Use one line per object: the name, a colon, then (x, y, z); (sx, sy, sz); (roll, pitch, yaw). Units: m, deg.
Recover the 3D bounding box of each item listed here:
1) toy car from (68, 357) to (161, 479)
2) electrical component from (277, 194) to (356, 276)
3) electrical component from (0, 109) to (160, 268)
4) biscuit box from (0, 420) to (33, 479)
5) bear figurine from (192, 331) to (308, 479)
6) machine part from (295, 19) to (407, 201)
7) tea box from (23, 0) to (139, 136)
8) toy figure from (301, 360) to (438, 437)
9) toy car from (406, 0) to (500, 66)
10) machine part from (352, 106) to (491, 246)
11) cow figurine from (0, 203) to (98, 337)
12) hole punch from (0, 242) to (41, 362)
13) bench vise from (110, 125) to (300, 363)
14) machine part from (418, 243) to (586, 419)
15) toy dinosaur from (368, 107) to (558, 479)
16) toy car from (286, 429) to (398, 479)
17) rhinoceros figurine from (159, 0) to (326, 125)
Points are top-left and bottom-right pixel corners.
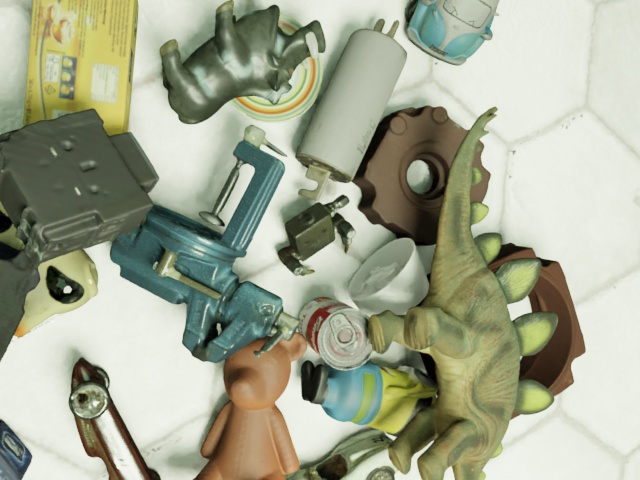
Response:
toy car: (-0.220, 0.221, 0.575); (0.053, 0.089, 0.202); (-27, 100, -17)
electrical component: (-0.002, -0.002, 0.644); (0.102, 0.078, 0.045); (-31, 63, -18)
electrical component: (-0.221, -0.054, 0.492); (0.134, 0.058, 0.115); (-31, 88, -43)
biscuit box: (-0.398, 0.274, 0.540); (0.203, 0.063, 0.059); (-37, 100, -12)
bear figurine: (-0.080, 0.200, 0.596); (0.120, 0.132, 0.195); (8, 96, 11)
machine part: (0.038, -0.158, 0.644); (0.079, 0.079, 0.243); (26, 83, -15)
tea box: (-0.249, -0.188, 0.567); (0.098, 0.068, 0.169); (7, 89, -16)
toy figure: (0.063, 0.192, 0.660); (0.180, 0.082, 0.089); (13, 107, -23)
toy car: (0.186, -0.309, 0.670); (0.109, 0.103, 0.161); (25, 87, -16)
machine part: (0.131, -0.080, 0.684); (0.179, 0.056, 0.179); (-1, 93, -16)
cow figurine: (-0.294, -0.016, 0.552); (0.127, 0.085, 0.194); (-27, 96, -7)
hole punch: (-0.330, 0.048, 0.483); (0.115, 0.092, 0.142); (23, 91, -35)
bench vise: (-0.098, -0.001, 0.569); (0.224, 0.128, 0.240); (26, 91, 19)
machine part: (0.233, 0.119, 0.703); (0.201, 0.087, 0.200); (-21, 97, -13)
toy dinosaur: (0.157, 0.095, 0.582); (0.198, 0.105, 0.470); (-8, 99, -29)
toy car: (0.007, 0.295, 0.649); (0.202, 0.073, 0.056); (-22, 100, -14)
rhinoceros figurine: (-0.083, -0.196, 0.590); (0.190, 0.073, 0.112); (-31, 97, -11)
